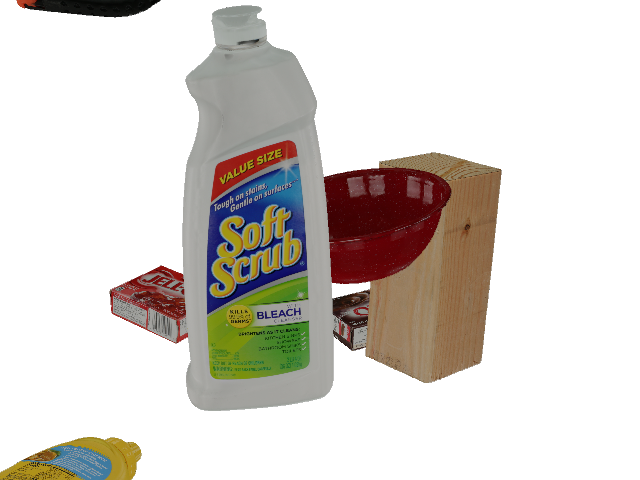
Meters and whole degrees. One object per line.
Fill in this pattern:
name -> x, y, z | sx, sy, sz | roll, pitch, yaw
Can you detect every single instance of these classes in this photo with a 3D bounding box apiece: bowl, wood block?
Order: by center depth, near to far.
bowl -> 0.032, -0.008, 0.887 | 0.162, 0.055, 0.162 | -10, 22, 4
wood block -> 0.112, 0.025, 1.073 | 0.090, 0.206, 0.090 | -13, 24, -42

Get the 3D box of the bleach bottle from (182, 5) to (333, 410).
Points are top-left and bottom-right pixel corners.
bleach bottle -> -0.047, -0.018, 0.667 | 0.102, 0.251, 0.068 | -5, 23, 0

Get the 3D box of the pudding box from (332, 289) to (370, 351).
pudding box -> 0.065, 0.100, 1.388 | 0.113, 0.039, 0.090 | -14, 24, -26

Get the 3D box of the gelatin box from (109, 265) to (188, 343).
gelatin box -> -0.147, 0.059, 1.029 | 0.089, 0.030, 0.073 | 20, 29, 30

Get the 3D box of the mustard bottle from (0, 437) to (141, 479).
mustard bottle -> -0.210, 0.202, 0.853 | 0.096, 0.058, 0.191 | 7, 15, 29

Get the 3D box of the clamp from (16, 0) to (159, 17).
clamp -> -0.100, -0.197, 0.701 | 0.210, 0.164, 0.036 | -33, -15, -10
